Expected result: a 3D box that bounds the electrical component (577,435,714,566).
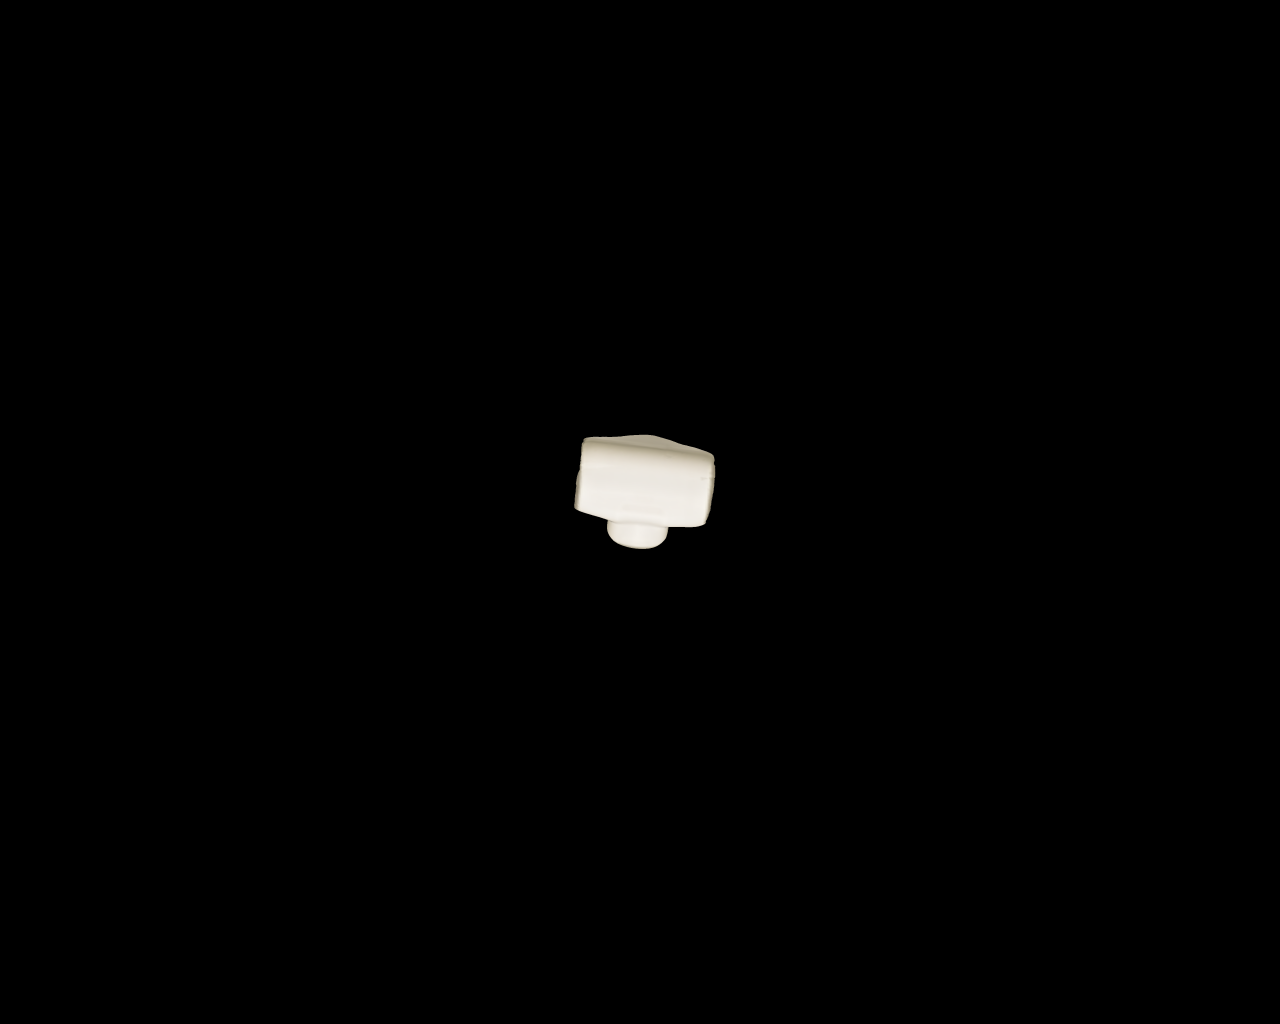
[{"bbox_3d":[0.001,-0.003,0.650,0.077,0.079,0.043,6,27,-3],"label":"electrical component"}]
